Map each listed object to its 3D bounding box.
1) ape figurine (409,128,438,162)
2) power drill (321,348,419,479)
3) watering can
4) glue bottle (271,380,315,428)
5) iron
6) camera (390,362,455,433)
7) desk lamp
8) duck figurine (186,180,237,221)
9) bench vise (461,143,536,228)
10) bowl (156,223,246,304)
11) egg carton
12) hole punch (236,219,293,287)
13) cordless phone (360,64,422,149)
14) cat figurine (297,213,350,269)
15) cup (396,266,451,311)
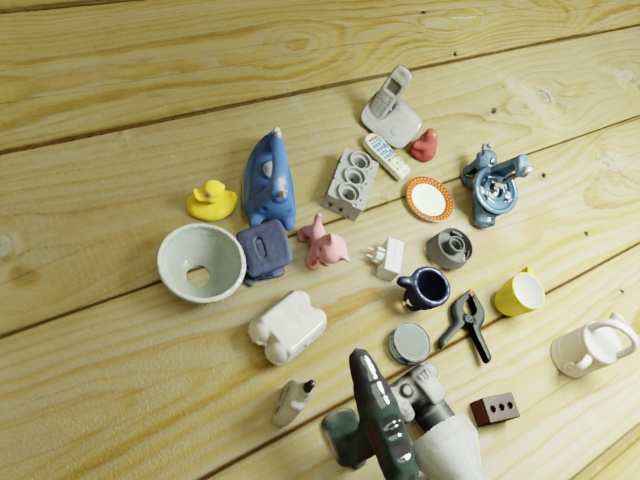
[{"bbox_3d":[0.270,-0.248,1.452,0.078,0.092,0.076,-11,67,-26],"label":"ape figurine"},{"bbox_3d":[0.078,0.320,0.994,0.076,0.208,0.229,-18,70,-28],"label":"power drill"},{"bbox_3d":[0.614,0.225,1.264,0.101,0.194,0.173,30,56,-3],"label":"watering can"},{"bbox_3d":[-0.040,0.272,0.995,0.037,0.173,0.078,25,57,-6],"label":"glue bottle"},{"bbox_3d":[-0.100,-0.154,1.225,0.119,0.141,0.258,4,61,-19],"label":"iron"},{"bbox_3d":[0.196,0.322,1.103,0.143,0.100,0.136,-29,76,-31],"label":"camera"},{"bbox_3d":[0.223,0.423,0.990,0.118,0.213,0.203,-15,69,-27],"label":"desk lamp"},{"bbox_3d":[-0.218,-0.090,1.177,0.105,0.086,0.077,-7,65,-24],"label":"duck figurine"},{"bbox_3d":[0.422,-0.161,1.386,0.122,0.219,0.207,-8,66,-25],"label":"bench vise"},{"bbox_3d":[-0.230,0.056,1.099,0.168,0.074,0.167,10,60,-16],"label":"bowl"},{"bbox_3d":[-0.060,0.168,1.107,0.107,0.069,0.150,46,57,8],"label":"egg carton"},{"bbox_3d":[-0.116,0.024,1.151,0.101,0.091,0.108,-11,67,-26],"label":"hole punch"},{"bbox_3d":[0.196,-0.329,1.411,0.147,0.185,0.094,37,56,2],"label":"cordless phone"},{"bbox_3d":[0.011,0.004,1.196,0.067,0.117,0.127,-11,67,-26],"label":"cat figurine"},{"bbox_3d":[0.206,0.112,1.227,0.118,0.095,0.091,13,59,-14],"label":"cup"}]
